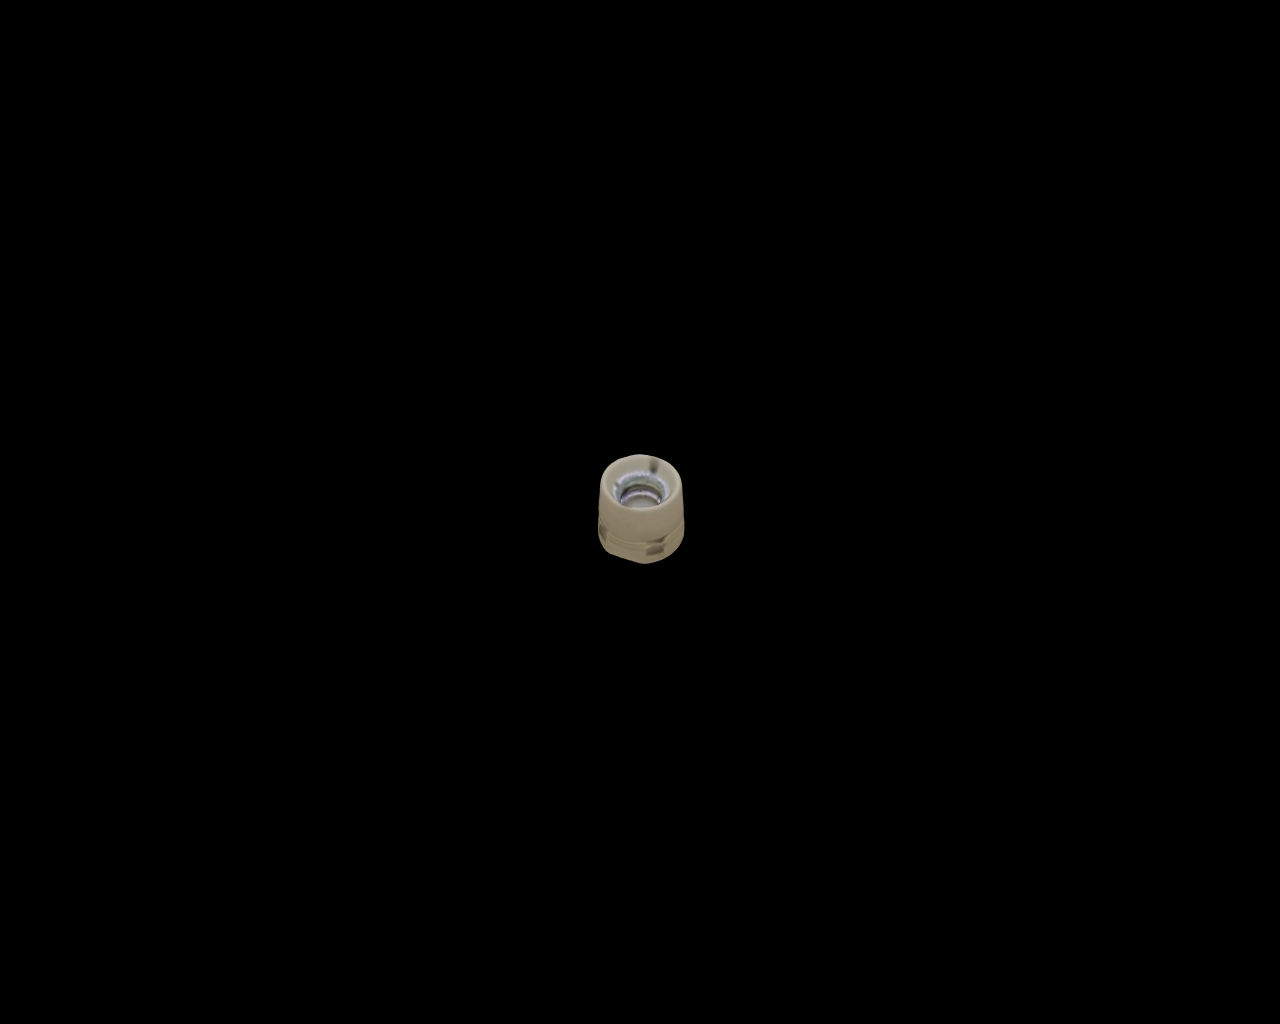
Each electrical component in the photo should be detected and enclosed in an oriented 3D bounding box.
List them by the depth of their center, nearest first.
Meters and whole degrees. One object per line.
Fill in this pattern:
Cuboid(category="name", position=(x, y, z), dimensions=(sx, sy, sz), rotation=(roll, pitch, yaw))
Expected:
Cuboid(category="electrical component", position=(0.001, -0.003, 0.650), dimensions=(0.055, 0.055, 0.047), rotation=(0, -42, 0))
